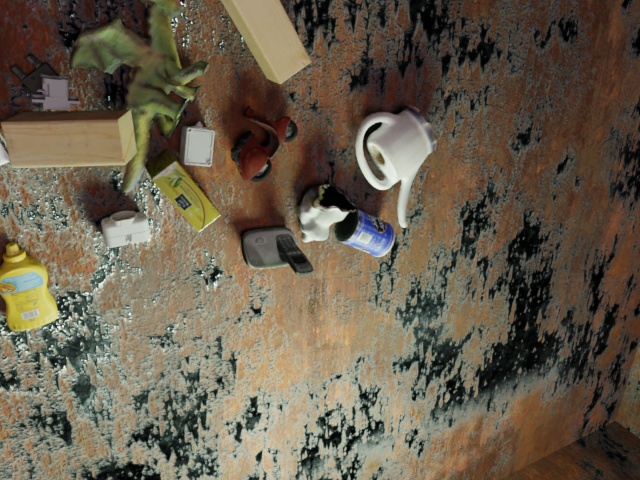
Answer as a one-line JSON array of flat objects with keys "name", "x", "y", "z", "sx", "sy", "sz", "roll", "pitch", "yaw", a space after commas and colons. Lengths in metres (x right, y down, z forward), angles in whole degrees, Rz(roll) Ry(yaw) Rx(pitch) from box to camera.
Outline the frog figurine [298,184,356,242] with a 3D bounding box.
[{"name": "frog figurine", "x": 0.004, "y": -0.068, "z": 1.356, "sx": 0.138, "sy": 0.124, "sz": 0.156, "roll": -13, "pitch": 155, "yaw": -32}]

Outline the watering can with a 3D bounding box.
[{"name": "watering can", "x": 0.222, "y": -0.211, "z": 1.391, "sx": 0.225, "sy": 0.105, "sz": 0.341, "roll": -40, "pitch": 124, "yaw": -9}]

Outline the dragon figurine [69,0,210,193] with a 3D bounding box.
[{"name": "dragon figurine", "x": -0.378, "y": -0.319, "z": 1.037, "sx": 0.241, "sy": 0.123, "sz": 0.410, "roll": 33, "pitch": 92, "yaw": -18}]
